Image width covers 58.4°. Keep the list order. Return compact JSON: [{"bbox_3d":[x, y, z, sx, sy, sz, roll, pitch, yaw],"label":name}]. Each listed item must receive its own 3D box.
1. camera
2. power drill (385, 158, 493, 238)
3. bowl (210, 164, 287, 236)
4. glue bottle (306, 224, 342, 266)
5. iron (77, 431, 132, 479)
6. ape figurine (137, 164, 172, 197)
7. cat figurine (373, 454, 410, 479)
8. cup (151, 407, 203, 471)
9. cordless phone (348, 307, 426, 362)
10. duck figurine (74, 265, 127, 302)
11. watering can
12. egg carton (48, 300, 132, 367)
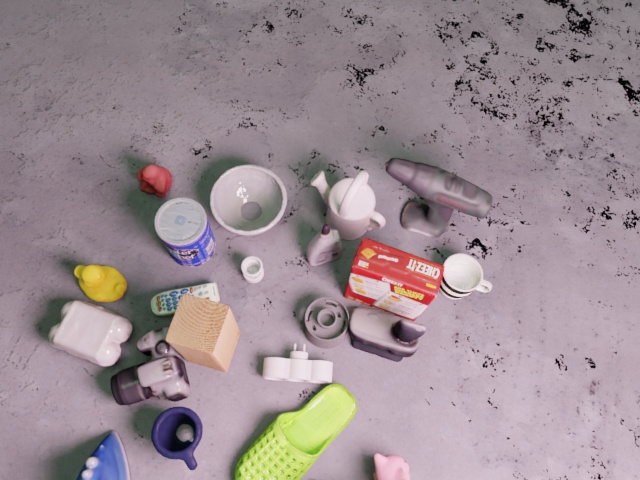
[{"bbox_3d":[-0.335,0.253,1.109,0.137,0.101,0.143,-18,71,-9],"label":"camera"},{"bbox_3d":[0.235,-0.084,1.208,0.229,0.208,0.076,16,69,4],"label":"power drill"},{"bbox_3d":[-0.154,-0.077,1.258,0.167,0.075,0.167,1,69,-2],"label":"bowl"},{"bbox_3d":[0.011,0.004,1.182,0.078,0.173,0.037,-16,70,-8],"label":"glue bottle"},{"bbox_3d":[-0.404,0.466,1.001,0.118,0.141,0.258,3,69,-1],"label":"iron"},{"bbox_3d":[-0.366,-0.138,1.262,0.076,0.092,0.077,-29,73,-13],"label":"ape figurine"},{"bbox_3d":[0.139,0.449,1.047,0.067,0.118,0.127,-16,71,-9],"label":"cat figurine"},{"bbox_3d":[-0.253,0.373,1.069,0.092,0.095,0.117,-28,73,-13],"label":"cup"},{"bbox_3d":[0.132,0.169,1.118,0.147,0.185,0.094,13,69,3],"label":"cordless phone"},{"bbox_3d":[-0.454,0.081,1.176,0.104,0.086,0.077,21,69,5],"label":"duck figurine"},{"bbox_3d":[0.059,-0.082,1.206,0.173,0.194,0.101,11,69,2],"label":"watering can"},{"bbox_3d":[-0.457,0.185,1.145,0.150,0.069,0.107,19,69,4],"label":"egg carton"}]
